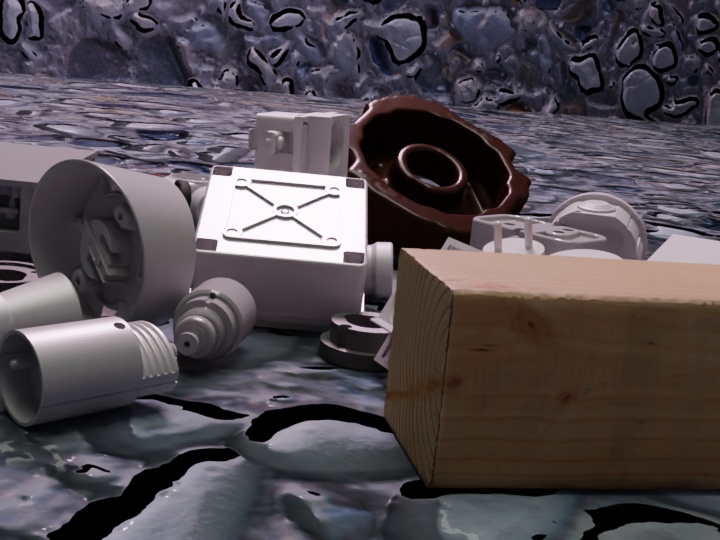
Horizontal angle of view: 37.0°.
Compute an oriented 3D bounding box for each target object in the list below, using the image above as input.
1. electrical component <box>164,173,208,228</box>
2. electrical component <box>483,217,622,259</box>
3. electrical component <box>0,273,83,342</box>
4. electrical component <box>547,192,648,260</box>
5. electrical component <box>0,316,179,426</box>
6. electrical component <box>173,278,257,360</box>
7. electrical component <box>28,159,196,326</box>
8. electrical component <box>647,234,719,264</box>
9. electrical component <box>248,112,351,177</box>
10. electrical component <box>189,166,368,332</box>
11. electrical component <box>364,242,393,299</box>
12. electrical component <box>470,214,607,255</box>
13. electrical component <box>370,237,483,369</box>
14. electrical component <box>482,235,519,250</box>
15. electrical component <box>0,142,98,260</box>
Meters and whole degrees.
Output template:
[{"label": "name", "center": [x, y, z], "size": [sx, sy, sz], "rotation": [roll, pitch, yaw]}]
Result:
[{"label": "electrical component", "center": [-0.137, -0.056, 0.933], "size": [0.077, 0.044, 0.079], "rotation": [-5, 17, -40]}, {"label": "electrical component", "center": [0.093, 0.004, 0.649], "size": [0.138, 0.073, 0.052], "rotation": [-8, 23, -7]}, {"label": "electrical component", "center": [-0.183, 0.028, 0.558], "size": [0.065, 0.044, 0.044], "rotation": [-11, 20, -38]}, {"label": "electrical component", "center": [0.179, -0.016, 0.828], "size": [0.080, 0.080, 0.051], "rotation": [10, 19, 16]}, {"label": "electrical component", "center": [-0.122, 0.044, 0.503], "size": [0.081, 0.043, 0.043], "rotation": [-7, 18, -44]}, {"label": "electrical component", "center": [-0.083, 0.030, 0.591], "size": [0.040, 0.040, 0.078], "rotation": [7, 13, 7]}, {"label": "electrical component", "center": [-0.143, -0.013, 0.624], "size": [0.064, 0.099, 0.099], "rotation": [2, 12, -44]}, {"label": "electrical component", "center": [0.243, 0.027, 0.708], "size": [0.105, 0.060, 0.186], "rotation": [11, 14, 22]}, {"label": "electrical component", "center": [-0.047, -0.056, 0.802], "size": [0.063, 0.121, 0.079], "rotation": [7, 12, 17]}, {"label": "electrical component", "center": [-0.050, -0.015, 0.694], "size": [0.109, 0.056, 0.108], "rotation": [5, 35, -3]}, {"label": "electrical component", "center": [0.000, 0.000, 0.765], "size": [0.046, 0.040, 0.040], "rotation": [1, 13, 1]}, {"label": "electrical component", "center": [0.127, -0.002, 0.785], "size": [0.054, 0.059, 0.095], "rotation": [-7, 18, -45]}, {"label": "electrical component", "center": [0.049, 0.028, 0.590], "size": [0.064, 0.081, 0.042], "rotation": [32, -1, -32]}, {"label": "electrical component", "center": [0.089, 0.009, 0.733], "size": [0.055, 0.066, 0.048], "rotation": [-16, 58, -39]}, {"label": "electrical component", "center": [-0.280, -0.057, 0.839], "size": [0.105, 0.060, 0.186], "rotation": [5, 13, -2]}]
